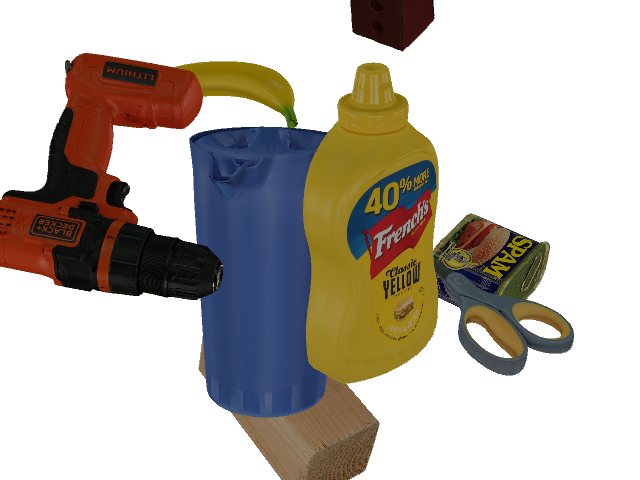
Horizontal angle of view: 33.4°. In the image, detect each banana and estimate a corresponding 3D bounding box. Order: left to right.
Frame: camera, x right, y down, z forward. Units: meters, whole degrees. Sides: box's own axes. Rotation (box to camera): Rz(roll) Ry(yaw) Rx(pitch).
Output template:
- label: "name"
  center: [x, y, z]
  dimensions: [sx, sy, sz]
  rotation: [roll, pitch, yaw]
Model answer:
- label: "banana"
  center: [-0.108, -0.163, 1.136]
  dimensions: [0.198, 0.037, 0.069]
  rotation: [9, 46, 18]

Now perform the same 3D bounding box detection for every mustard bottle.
- label: "mustard bottle"
  center: [0.032, -0.014, 0.648]
  dimensions: [0.096, 0.192, 0.058]
  rotation: [-24, 35, -36]

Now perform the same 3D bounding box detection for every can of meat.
- label: "can of meat"
  center: [0.158, 0.026, 1.023]
  dimensions: [0.084, 0.057, 0.101]
  rotation: [26, 45, 27]

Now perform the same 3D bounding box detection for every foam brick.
- label: "foam brick"
  center: [0.058, -0.204, 0.869]
  dimensions: [0.053, 0.051, 0.078]
  rotation: [25, -32, 25]

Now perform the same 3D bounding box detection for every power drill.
- label: "power drill"
  center: [-0.146, -0.047, 0.791]
  dimensions: [0.184, 0.187, 0.057]
  rotation: [11, -33, 3]

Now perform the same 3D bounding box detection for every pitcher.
- label: "pitcher"
  center: [-0.041, 0.022, 0.940]
  dimensions: [0.149, 0.243, 0.145]
  rotation: [-5, 17, -21]

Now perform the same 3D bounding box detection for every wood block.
- label: "wood block"
  center: [-0.038, 0.168, 1.158]
  dimensions: [0.090, 0.090, 0.206]
  rotation: [-20, 50, -30]

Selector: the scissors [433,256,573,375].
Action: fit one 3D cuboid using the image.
- label: "scissors"
  center: [0.129, 0.039, 0.844]
  dimensions: [0.096, 0.016, 0.202]
  rotation: [-2, 31, -13]
